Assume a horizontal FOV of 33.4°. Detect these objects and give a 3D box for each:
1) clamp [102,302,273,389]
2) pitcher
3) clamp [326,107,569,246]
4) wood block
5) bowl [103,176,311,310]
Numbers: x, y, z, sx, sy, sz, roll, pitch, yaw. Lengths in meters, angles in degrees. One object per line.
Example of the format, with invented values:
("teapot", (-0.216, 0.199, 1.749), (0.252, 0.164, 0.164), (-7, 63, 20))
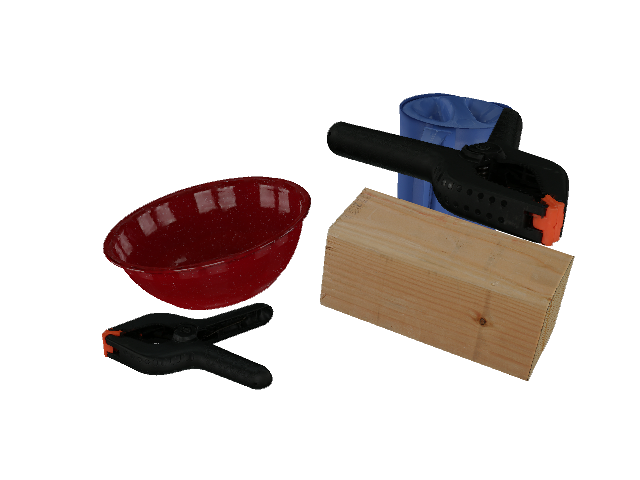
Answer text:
("clamp", (-0.124, 0.096, 1.049), (0.171, 0.039, 0.120), (7, 26, 4))
("pitcher", (0.145, -0.040, 1.246), (0.149, 0.243, 0.145), (-6, 26, -20))
("clamp", (0.103, -0.051, 0.763), (0.164, 0.036, 0.210), (-5, 26, -13))
("wood block", (0.113, 0.038, 0.981), (0.206, 0.091, 0.090), (20, 38, 18))
("bowl", (-0.081, 0.007, 0.821), (0.162, 0.055, 0.162), (-11, 25, 5))
